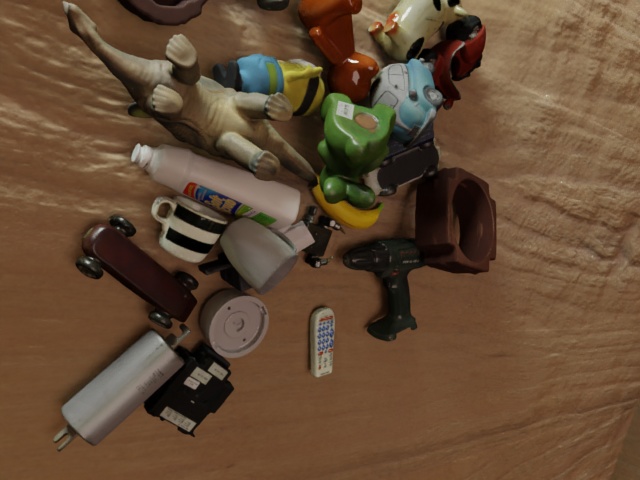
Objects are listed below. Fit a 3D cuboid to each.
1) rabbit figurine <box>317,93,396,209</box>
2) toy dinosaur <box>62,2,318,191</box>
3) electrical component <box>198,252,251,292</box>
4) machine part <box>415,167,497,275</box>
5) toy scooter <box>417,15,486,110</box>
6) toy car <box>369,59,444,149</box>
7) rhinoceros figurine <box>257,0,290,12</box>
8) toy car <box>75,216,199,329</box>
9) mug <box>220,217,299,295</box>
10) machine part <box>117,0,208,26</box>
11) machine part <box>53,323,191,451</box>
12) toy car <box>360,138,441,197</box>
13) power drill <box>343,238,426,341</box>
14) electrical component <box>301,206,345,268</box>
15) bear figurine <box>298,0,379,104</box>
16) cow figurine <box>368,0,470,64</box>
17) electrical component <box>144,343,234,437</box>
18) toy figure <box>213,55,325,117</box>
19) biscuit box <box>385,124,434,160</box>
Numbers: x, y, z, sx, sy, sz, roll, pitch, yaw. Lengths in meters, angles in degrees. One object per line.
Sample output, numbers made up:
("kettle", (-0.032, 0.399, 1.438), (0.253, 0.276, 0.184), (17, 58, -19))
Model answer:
("rabbit figurine", (0.051, -0.119, 0.862), (0.121, 0.159, 0.170), (6, 141, -12))
("toy dinosaur", (-0.125, -0.155, 0.720), (0.471, 0.199, 0.105), (31, 85, -43))
("electrical component", (-0.133, 0.048, 0.867), (0.119, 0.075, 0.047), (-21, 117, -35))
("machine part", (0.282, -0.035, 1.111), (0.201, 0.087, 0.201), (15, 75, -43))
("toy scooter", (0.258, -0.334, 1.037), (0.184, 0.075, 0.135), (-42, 126, -15))
("toy car", (0.137, -0.244, 0.907), (0.103, 0.109, 0.162), (15, 55, -20))
("rhinoceros figurine", (-0.072, -0.412, 0.732), (0.073, 0.112, 0.190), (-11, 104, -37))
("toy car", (-0.261, 0.051, 0.783), (0.202, 0.053, 0.089), (49, 56, -38))
("mug", (-0.090, 0.012, 0.813), (0.109, 0.107, 0.080), (-40, 168, -43))
("machine part", (-0.204, -0.367, 0.681), (0.179, 0.056, 0.179), (-14, 115, -33))
("machine part", (-0.290, 0.216, 0.801), (0.243, 0.079, 0.079), (-42, 126, -18))
("toy car", (0.159, -0.143, 1.040), (0.202, 0.056, 0.073), (-26, 113, -30))
("power drill", (0.136, 0.096, 1.096), (0.232, 0.086, 0.207), (-15, 107, -36))
("electrical component", (-0.003, -0.002, 0.968), (0.078, 0.045, 0.102), (25, 89, -42))
("bear figurine", (0.049, -0.304, 0.852), (0.195, 0.132, 0.120), (60, 42, -28))
("cow figurine", (0.188, -0.395, 0.954), (0.195, 0.086, 0.127), (-53, 129, -8))
("electrical component", (-0.211, 0.240, 0.885), (0.134, 0.058, 0.114), (-50, 130, -13))
("toy figure", (-0.073, -0.232, 0.814), (0.180, 0.082, 0.089), (-14, 133, -41))
("biscuit box", (0.120, -0.189, 0.988), (0.203, 0.059, 0.062), (-25, 120, -30))
